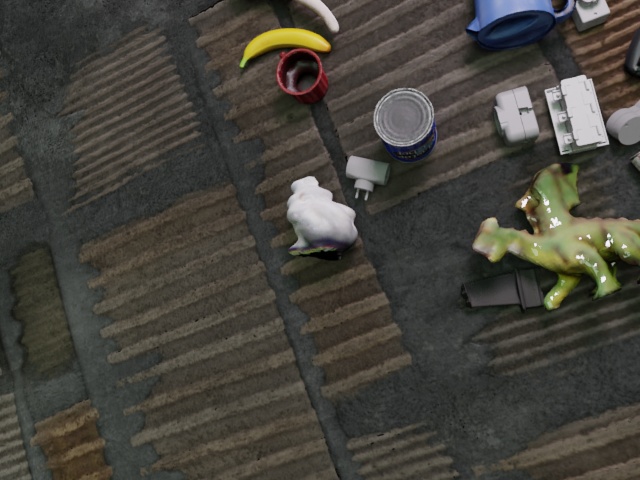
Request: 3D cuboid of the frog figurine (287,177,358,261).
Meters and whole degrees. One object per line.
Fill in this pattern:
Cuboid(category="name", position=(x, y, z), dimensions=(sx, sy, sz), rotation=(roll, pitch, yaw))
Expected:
Cuboid(category="frog figurine", position=(0.003, -0.049, 0.974), dimensions=(0.137, 0.121, 0.161), rotation=(3, 75, -18))

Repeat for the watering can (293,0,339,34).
Cuboid(category="watering can", position=(-0.082, -0.558, 1.052), dimensions=(0.223, 0.103, 0.350), rotation=(-13, 80, 14))

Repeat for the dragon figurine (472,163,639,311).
Cuboid(category="dragon figurine", position=(0.452, -0.027, 0.867), dimensions=(0.411, 0.120, 0.246), rotation=(-20, 73, -5))
